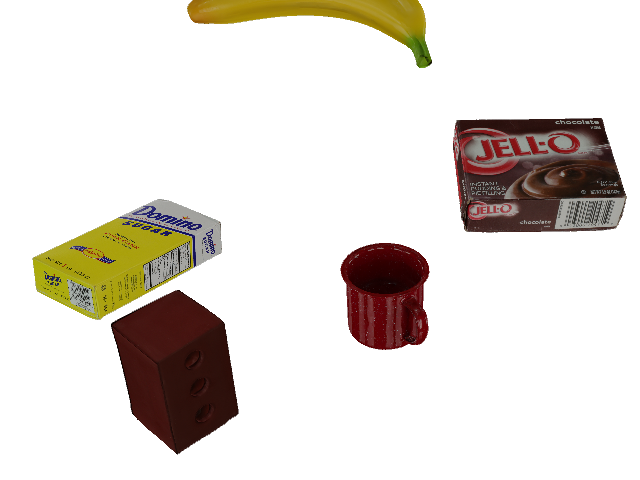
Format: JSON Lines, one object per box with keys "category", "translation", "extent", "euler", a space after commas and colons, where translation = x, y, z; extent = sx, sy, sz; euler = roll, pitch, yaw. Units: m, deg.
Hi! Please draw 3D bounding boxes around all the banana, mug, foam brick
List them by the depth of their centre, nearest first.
{"category": "foam brick", "translation": [-0.090, 0.081, 0.670], "extent": [0.052, 0.078, 0.051], "euler": [-30, 41, -30]}
{"category": "banana", "translation": [-0.002, -0.179, 0.810], "extent": [0.198, 0.069, 0.037], "euler": [13, -39, 18]}
{"category": "mug", "translation": [0.076, 0.068, 1.133], "extent": [0.093, 0.081, 0.117], "euler": [-24, 41, -26]}

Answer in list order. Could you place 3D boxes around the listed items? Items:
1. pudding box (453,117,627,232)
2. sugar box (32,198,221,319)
{"category": "pudding box", "translation": [0.156, -0.049, 0.778], "extent": [0.113, 0.090, 0.039], "euler": [1, -45, -1]}
{"category": "sugar box", "translation": [-0.192, 0.014, 1.085], "extent": [0.093, 0.048, 0.175], "euler": [21, 37, 32]}
